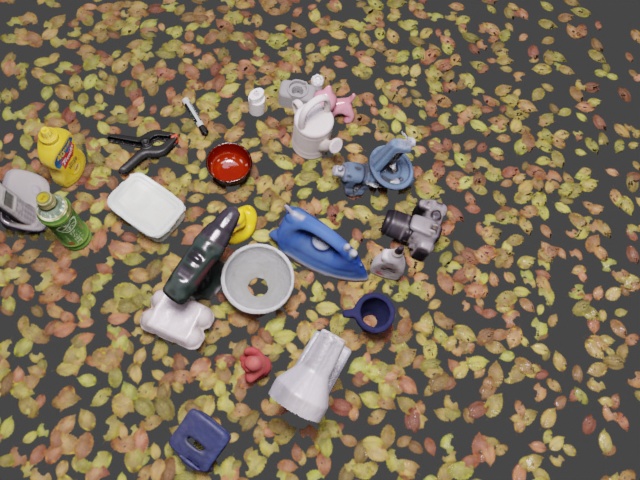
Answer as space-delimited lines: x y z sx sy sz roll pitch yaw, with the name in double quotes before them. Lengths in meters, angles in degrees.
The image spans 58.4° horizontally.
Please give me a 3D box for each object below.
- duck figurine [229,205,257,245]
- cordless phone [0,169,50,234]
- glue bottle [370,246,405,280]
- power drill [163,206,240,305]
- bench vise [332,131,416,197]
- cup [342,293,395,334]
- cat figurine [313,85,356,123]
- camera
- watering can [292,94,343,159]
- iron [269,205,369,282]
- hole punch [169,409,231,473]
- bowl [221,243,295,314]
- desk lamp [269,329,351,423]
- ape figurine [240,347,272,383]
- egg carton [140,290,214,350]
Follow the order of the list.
"duck figurine" -0.193 -0.047 1.363 0.077 0.086 0.105 34 70 8
"cordless phone" -0.681 -0.106 1.281 0.094 0.185 0.147 -5 70 -8
"glue bottle" 0.167 0.046 1.319 0.078 0.173 0.037 14 68 0
"power drill" -0.248 0.049 1.255 0.075 0.208 0.230 32 69 7
"bench vise" 0.143 -0.171 1.374 0.207 0.220 0.121 -21 72 -13
"cup" 0.105 0.176 1.305 0.118 0.095 0.091 -1 69 -6
"cat figurine" 0.033 -0.357 1.489 0.128 0.118 0.067 -9 70 -9
"camera" 0.227 -0.042 1.398 0.137 0.101 0.143 21 68 2
"watering can" -0.009 -0.285 1.416 0.172 0.194 0.101 31 69 6
"iron" 0.012 0.005 1.335 0.258 0.141 0.119 30 69 6
"hole punch" -0.246 0.415 1.178 0.108 0.091 0.101 34 70 8
"bowl" -0.143 0.097 1.320 0.167 0.075 0.167 2 69 -5
"desk lamp" -0.013 0.274 1.191 0.118 0.213 0.203 29 69 6
"ape figurine" -0.143 0.271 1.244 0.076 0.092 0.078 16 68 1
"egg carton" -0.316 0.175 1.274 0.150 0.069 0.107 22 68 3
